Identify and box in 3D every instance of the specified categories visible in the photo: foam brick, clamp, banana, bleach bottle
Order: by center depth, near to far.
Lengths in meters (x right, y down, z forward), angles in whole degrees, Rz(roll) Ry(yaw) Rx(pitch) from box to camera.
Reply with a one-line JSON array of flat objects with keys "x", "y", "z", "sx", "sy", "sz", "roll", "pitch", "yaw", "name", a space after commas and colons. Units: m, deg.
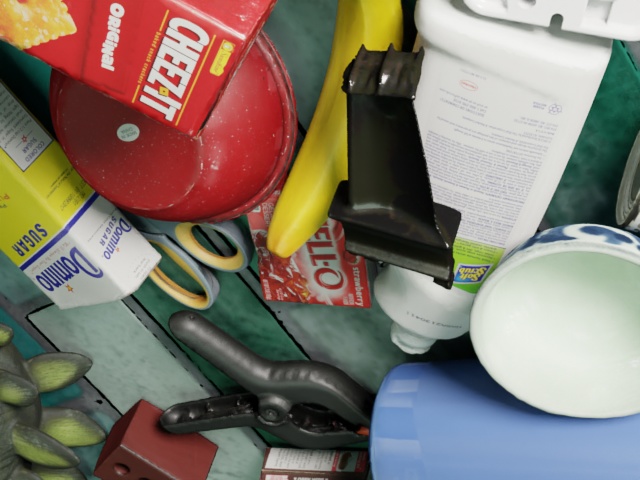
[{"x": 0.009, "y": -0.076, "z": 0.584, "sx": 0.037, "sy": 0.069, "sz": 0.198, "roll": 43, "pitch": 139, "yaw": 30, "name": "banana"}, {"x": 0.075, "y": -0.026, "z": 0.608, "sx": 0.102, "sy": 0.068, "sz": 0.251, "roll": 20, "pitch": 134, "yaw": 4, "name": "bleach bottle"}, {"x": -0.040, "y": 0.120, "z": 0.781, "sx": 0.171, "sy": 0.039, "sz": 0.120, "roll": 22, "pitch": 136, "yaw": -1, "name": "clamp"}, {"x": -0.130, "y": 0.174, "z": 0.846, "sx": 0.078, "sy": 0.051, "sz": 0.053, "roll": 34, "pitch": 130, "yaw": -12, "name": "foam brick"}]

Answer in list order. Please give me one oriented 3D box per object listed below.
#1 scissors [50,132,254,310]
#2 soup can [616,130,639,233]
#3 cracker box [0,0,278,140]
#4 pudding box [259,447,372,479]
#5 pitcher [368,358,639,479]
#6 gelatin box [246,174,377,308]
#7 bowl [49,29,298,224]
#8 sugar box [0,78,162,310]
[{"x": -0.119, "y": -0.031, "z": 0.693, "sx": 0.096, "sy": 0.016, "sz": 0.201, "roll": -18, "pitch": 122, "yaw": 33, "name": "scissors"}, {"x": 0.216, "y": -0.025, "z": 0.560, "sx": 0.102, "sy": 0.068, "sz": 0.068, "roll": 16, "pitch": 132, "yaw": 5, "name": "soup can"}, {"x": -0.115, "y": -0.159, "z": 0.489, "sx": 0.213, "sy": 0.164, "sz": 0.072, "roll": 28, "pitch": 134, "yaw": -6, "name": "cracker box"}, {"x": 0.007, "y": 0.214, "z": 0.845, "sx": 0.090, "sy": 0.039, "sz": 0.113, "roll": -2, "pitch": 131, "yaw": 16, "name": "pudding box"}, {"x": 0.157, "y": 0.119, "z": 0.670, "sx": 0.243, "sy": 0.149, "sz": 0.145, "roll": -3, "pitch": 148, "yaw": 24, "name": "pitcher"}, {"x": -0.004, "y": 0.001, "z": 0.676, "sx": 0.073, "sy": 0.030, "sz": 0.089, "roll": 3, "pitch": 130, "yaw": 15, "name": "gelatin box"}, {"x": -0.097, "y": -0.070, "z": 0.610, "sx": 0.162, "sy": 0.055, "sz": 0.162, "roll": 11, "pitch": 122, "yaw": 18, "name": "bowl"}, {"x": -0.192, "y": -0.031, "z": 0.687, "sx": 0.094, "sy": 0.048, "sz": 0.176, "roll": -12, "pitch": 123, "yaw": 47, "name": "sugar box"}]
